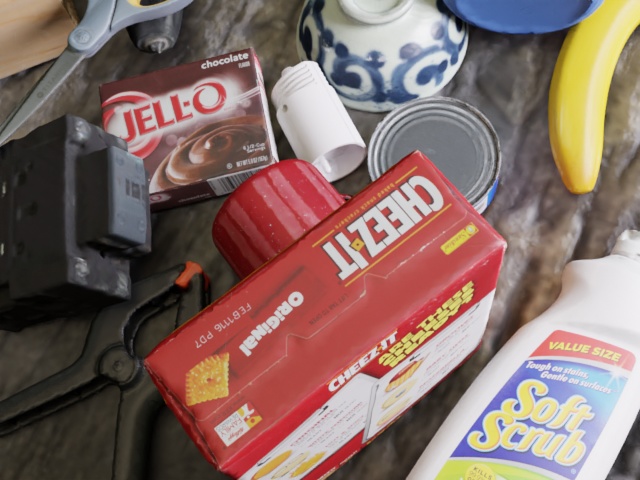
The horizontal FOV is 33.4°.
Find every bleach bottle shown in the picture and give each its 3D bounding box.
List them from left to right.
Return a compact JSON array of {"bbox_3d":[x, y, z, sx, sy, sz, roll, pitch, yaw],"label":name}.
[{"bbox_3d":[0.127,0.099,0.626,0.103,0.068,0.250,28,74,15],"label":"bleach bottle"}]

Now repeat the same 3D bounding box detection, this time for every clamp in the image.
[{"bbox_3d":[-0.133,0.084,0.674,0.120,0.039,0.171,24,72,8],"label":"clamp"}]

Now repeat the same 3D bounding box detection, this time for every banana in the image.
[{"bbox_3d":[0.195,-0.124,0.707,0.070,0.037,0.197,30,77,18],"label":"banana"}]

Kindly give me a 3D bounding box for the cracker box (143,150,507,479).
[{"bbox_3d":[0.010,0.059,0.571,0.164,0.213,0.072,-38,72,-7],"label":"cracker box"}]

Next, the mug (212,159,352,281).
[{"bbox_3d":[-0.004,0.001,0.668,0.117,0.093,0.081,-22,60,-34],"label":"mug"}]

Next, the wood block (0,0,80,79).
[{"bbox_3d":[-0.283,-0.155,0.747,0.206,0.090,0.091,-22,70,-2],"label":"wood block"}]

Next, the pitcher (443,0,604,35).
[{"bbox_3d":[0.151,-0.265,0.707,0.144,0.149,0.243,18,68,-30],"label":"pitcher"}]

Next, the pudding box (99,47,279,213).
[{"bbox_3d":[-0.088,-0.072,0.722,0.113,0.039,0.090,-13,70,3],"label":"pudding box"}]

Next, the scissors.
[{"bbox_3d":[-0.159,-0.147,0.697,0.201,0.016,0.096,-38,73,-10],"label":"scissors"}]

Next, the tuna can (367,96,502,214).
[{"bbox_3d":[0.074,-0.048,0.697,0.086,0.034,0.086,-2,71,6],"label":"tuna can"}]
